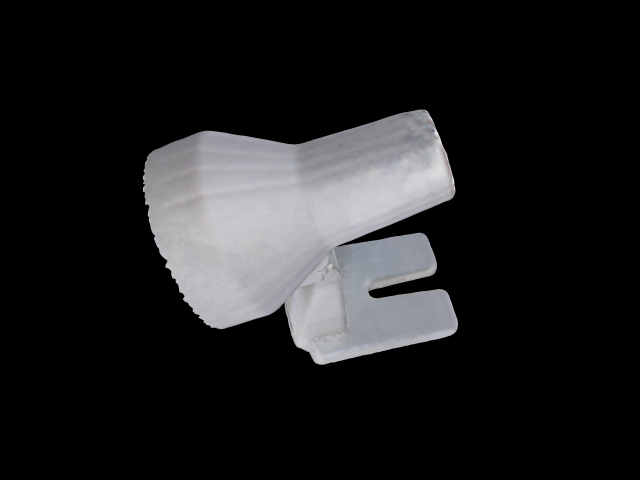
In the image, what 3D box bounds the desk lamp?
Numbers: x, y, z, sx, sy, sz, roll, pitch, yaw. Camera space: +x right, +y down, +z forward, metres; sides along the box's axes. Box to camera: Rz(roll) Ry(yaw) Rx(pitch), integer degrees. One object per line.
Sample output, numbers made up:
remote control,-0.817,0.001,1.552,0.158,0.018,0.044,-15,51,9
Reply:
desk lamp,0.004,0.001,0.400,0.203,0.214,0.118,-11,60,-6
